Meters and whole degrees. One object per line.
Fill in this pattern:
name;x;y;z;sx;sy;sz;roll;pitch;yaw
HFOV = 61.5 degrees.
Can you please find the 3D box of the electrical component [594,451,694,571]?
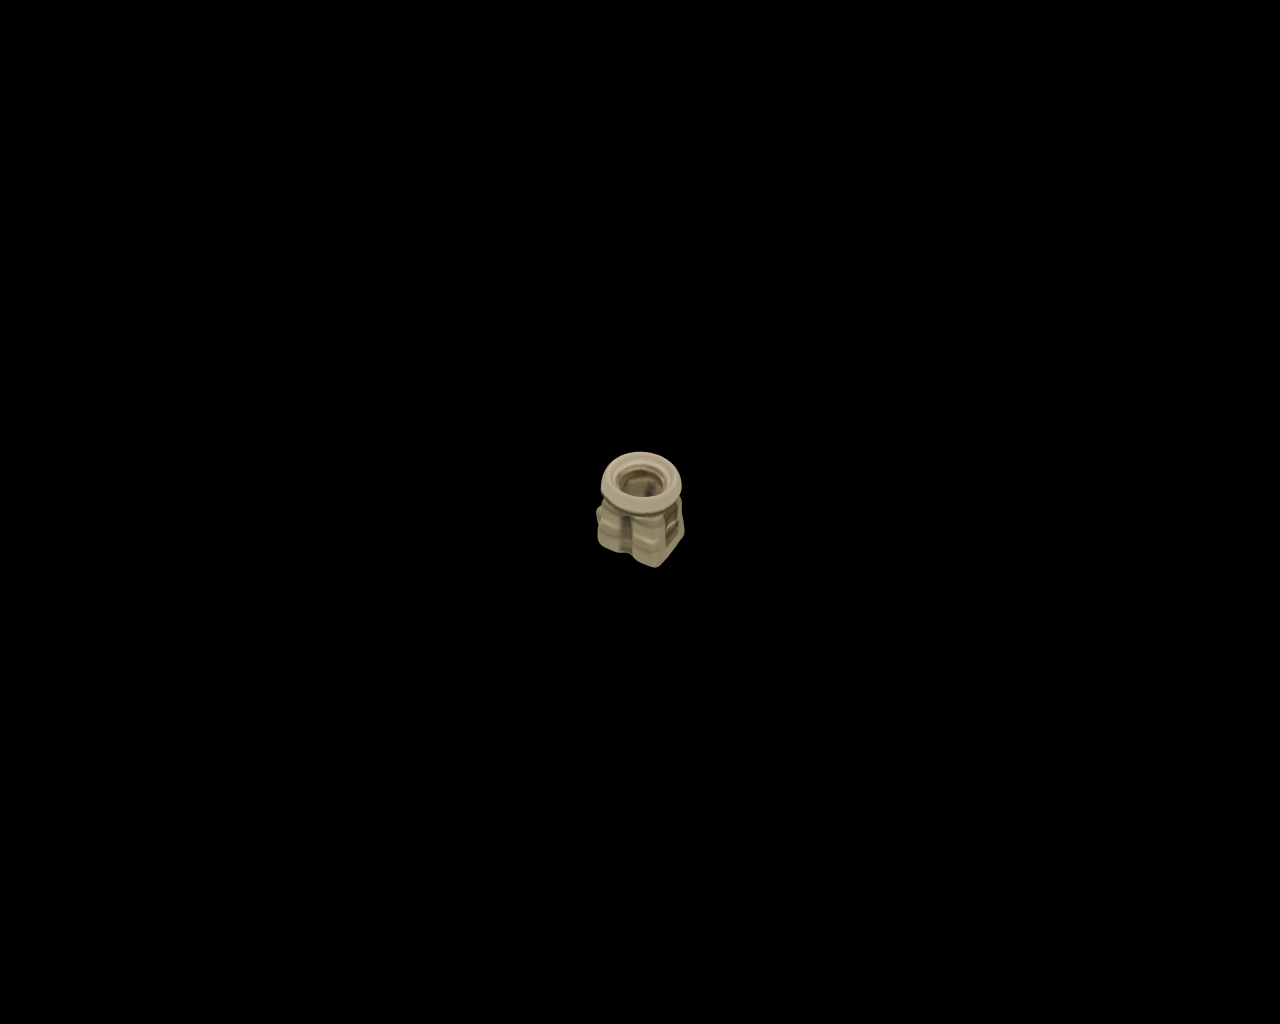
electrical component;0.001;-0.003;0.650;0.066;0.055;0.048;22;49;21
